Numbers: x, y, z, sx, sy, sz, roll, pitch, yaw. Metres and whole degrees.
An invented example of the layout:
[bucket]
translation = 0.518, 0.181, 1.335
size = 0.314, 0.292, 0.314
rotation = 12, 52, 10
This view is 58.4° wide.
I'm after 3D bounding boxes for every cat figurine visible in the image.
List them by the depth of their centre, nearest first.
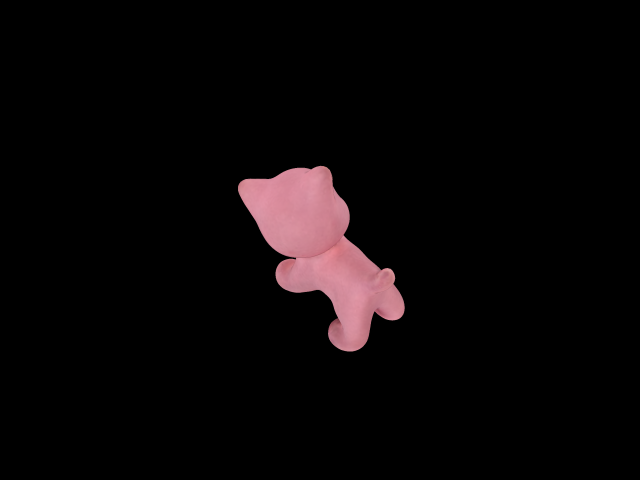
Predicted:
[cat figurine]
translation = 0.004, 0.001, 0.400
size = 0.067, 0.118, 0.127
rotation = -39, 65, -22
